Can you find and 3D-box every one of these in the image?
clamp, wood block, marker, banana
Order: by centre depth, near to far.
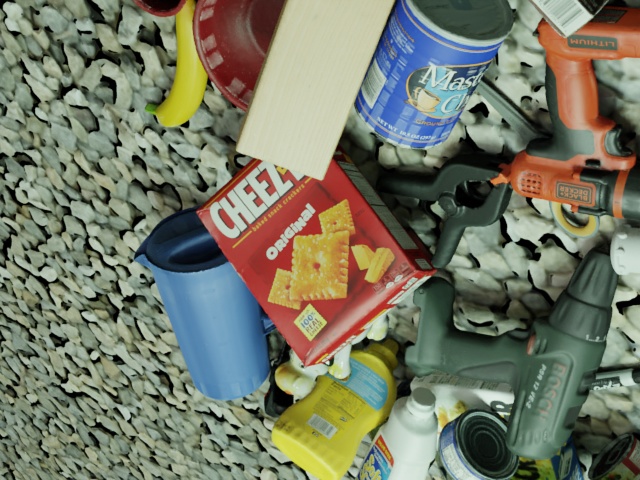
[{"bbox_3d":[-0.003,-0.174,0.997,0.090,0.090,0.206,18,117,-7],"label":"wood block"},{"bbox_3d":[0.131,-0.048,1.101,0.120,0.039,0.172,44,139,-3],"label":"clamp"},{"bbox_3d":[0.306,0.148,1.132,0.121,0.020,0.020,-17,111,45],"label":"marker"},{"bbox_3d":[-0.158,-0.190,1.219,0.069,0.037,0.198,38,138,6],"label":"banana"},{"bbox_3d":[-0.046,0.179,1.361,0.036,0.164,0.210,16,145,-3],"label":"clamp"}]

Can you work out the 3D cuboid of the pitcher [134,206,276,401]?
[{"bbox_3d":[-0.123,0.086,1.358,0.149,0.144,0.243,27,141,38],"label":"pitcher"}]

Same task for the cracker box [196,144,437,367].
[{"bbox_3d":[-0.007,0.001,1.137,0.164,0.072,0.214,-41,75,17],"label":"cracker box"}]

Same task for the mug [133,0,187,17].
[{"bbox_3d":[-0.157,-0.285,1.107,0.117,0.081,0.093,-27,104,47],"label":"mug"}]

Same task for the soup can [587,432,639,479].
[{"bbox_3d":[0.351,0.268,1.156,0.102,0.068,0.069,43,139,2],"label":"soup can"}]

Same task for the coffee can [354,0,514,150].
[{"bbox_3d":[0.101,-0.167,0.979,0.103,0.102,0.140,37,138,9],"label":"coffee can"}]

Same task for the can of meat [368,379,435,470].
[{"bbox_3d":[0.111,0.234,1.309,0.058,0.083,0.102,-3,120,40],"label":"can of meat"}]

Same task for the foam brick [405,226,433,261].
[{"bbox_3d":[0.080,0.029,1.194,0.053,0.051,0.078,51,138,-7],"label":"foam brick"}]

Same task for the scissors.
[{"bbox_3d":[0.211,-0.073,1.030,0.202,0.016,0.096,34,134,12],"label":"scissors"}]

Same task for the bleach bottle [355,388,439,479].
[{"bbox_3d":[0.086,0.260,1.227,0.068,0.102,0.251,3,129,-14],"label":"bleach bottle"}]

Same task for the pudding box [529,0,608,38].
[{"bbox_3d":[0.190,-0.231,0.866,0.113,0.089,0.039,48,140,-5],"label":"pudding box"}]

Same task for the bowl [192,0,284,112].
[{"bbox_3d":[-0.052,-0.207,1.105,0.162,0.055,0.162,21,133,24],"label":"bowl"}]

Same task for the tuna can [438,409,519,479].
[{"bbox_3d":[0.172,0.226,1.151,0.086,0.086,0.034,43,136,2],"label":"tuna can"}]

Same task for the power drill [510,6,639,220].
[{"bbox_3d":[0.256,-0.105,0.929,0.185,0.057,0.188,12,123,27],"label":"power drill"}]

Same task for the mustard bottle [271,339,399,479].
[{"bbox_3d":[0.034,0.186,1.252,0.096,0.191,0.058,32,147,17],"label":"mustard bottle"}]
